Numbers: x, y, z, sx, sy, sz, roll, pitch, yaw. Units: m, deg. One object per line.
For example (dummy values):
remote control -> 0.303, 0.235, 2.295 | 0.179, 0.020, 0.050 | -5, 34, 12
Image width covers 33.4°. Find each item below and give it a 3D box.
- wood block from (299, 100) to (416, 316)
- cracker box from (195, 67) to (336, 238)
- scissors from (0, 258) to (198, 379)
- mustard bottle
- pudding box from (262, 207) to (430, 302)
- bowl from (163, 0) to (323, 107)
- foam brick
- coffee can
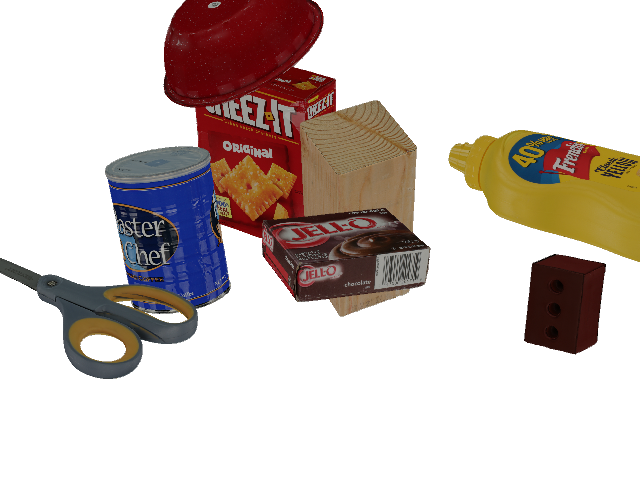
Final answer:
wood block -> 0.039, -0.031, 1.117 | 0.090, 0.206, 0.091 | -19, 47, -16
cracker box -> -0.067, -0.105, 1.283 | 0.164, 0.214, 0.072 | 20, 39, 27
scissors -> -0.182, 0.045, 0.711 | 0.202, 0.016, 0.096 | 10, 34, 14
mustard bottle -> 0.176, -0.038, 0.752 | 0.192, 0.058, 0.096 | 19, 37, 33
pudding box -> 0.018, 0.009, 0.856 | 0.113, 0.039, 0.090 | -5, 25, -20
bowl -> -0.081, -0.191, 0.957 | 0.162, 0.162, 0.055 | 0, -44, 34
foam brick -> 0.223, 0.057, 0.972 | 0.053, 0.078, 0.051 | 12, 18, 34
coffee can -> -0.149, -0.012, 1.055 | 0.103, 0.140, 0.103 | -7, 19, 2
